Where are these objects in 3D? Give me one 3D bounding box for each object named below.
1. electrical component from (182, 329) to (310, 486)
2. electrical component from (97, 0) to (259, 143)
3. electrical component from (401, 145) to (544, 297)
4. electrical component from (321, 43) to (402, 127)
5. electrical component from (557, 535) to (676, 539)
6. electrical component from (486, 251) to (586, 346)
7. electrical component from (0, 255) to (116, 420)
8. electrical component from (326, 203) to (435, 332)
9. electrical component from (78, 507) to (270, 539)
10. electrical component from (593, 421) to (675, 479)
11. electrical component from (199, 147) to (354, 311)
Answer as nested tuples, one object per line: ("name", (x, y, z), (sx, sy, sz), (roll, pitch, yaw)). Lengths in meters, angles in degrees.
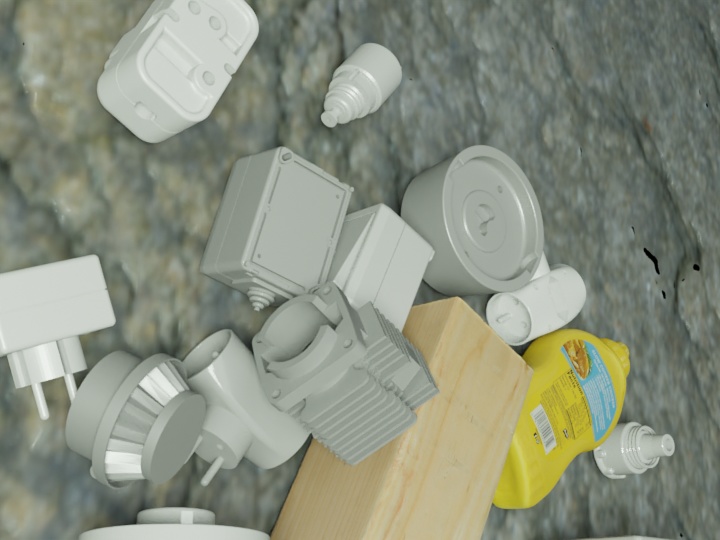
("electrical component", (-0.077, 0.089, 0.629), (0.077, 0.044, 0.079), (51, 51, -20))
("electrical component", (-0.111, -0.126, 0.644), (0.054, 0.059, 0.095), (43, 54, -26))
("electrical component", (0.077, -0.032, 0.790), (0.108, 0.060, 0.108), (13, 71, -40))
("electrical component", (-0.002, -0.127, 0.756), (0.040, 0.040, 0.078), (53, 51, -19))
("electrical component", (0.195, 0.229, 0.796), (0.109, 0.109, 0.056), (16, 66, -39))
("electrical component", (0.133, 0.009, 0.841), (0.077, 0.043, 0.079), (-24, 95, -43))
("electrical component", (-0.165, 0.038, 0.560), (0.066, 0.047, 0.076), (-15, 89, -43))
("electrical component", (0.000, 0.000, 0.711), (0.061, 0.062, 0.096), (41, 55, -27))
("electrical component", (-0.096, 0.156, 0.555), (0.108, 0.108, 0.060), (17, 62, -39))
("electrical component", (0.225, 0.145, 0.878), (0.048, 0.062, 0.048), (13, 71, -40))
("electrical component", (-0.056, -0.019, 0.670), (0.062, 0.061, 0.096), (28, 69, -34))
